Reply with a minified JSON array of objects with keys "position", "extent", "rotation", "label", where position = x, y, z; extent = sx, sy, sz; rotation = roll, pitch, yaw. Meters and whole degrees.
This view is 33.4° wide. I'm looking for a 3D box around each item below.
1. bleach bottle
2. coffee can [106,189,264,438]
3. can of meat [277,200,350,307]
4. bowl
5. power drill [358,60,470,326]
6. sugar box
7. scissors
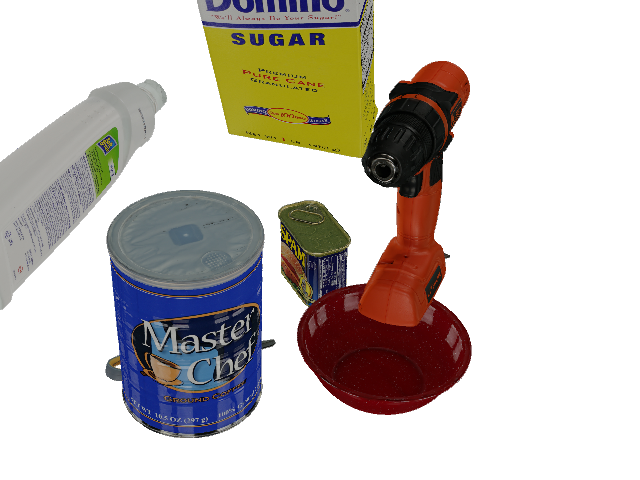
[{"position":[-0.224,-0.057,0.944],"extent":[0.068,0.103,0.250],"rotation":[27,53,19],"label":"bleach bottle"},{"position":[-0.090,0.051,0.737],"extent":[0.103,0.140,0.103],"rotation":[2,37,-1],"label":"coffee can"},{"position":[-0.008,0.017,1.213],"extent":[0.057,0.084,0.102],"rotation":[-15,39,-20],"label":"can of meat"},{"position":[0.057,0.111,0.997],"extent":[0.162,0.055,0.162],"rotation":[3,37,-3],"label":"bowl"},{"position":[0.069,-0.030,0.830],"extent":[0.057,0.188,0.184],"rotation":[15,32,16],"label":"power drill"},{"position":[-0.017,-0.116,0.609],"extent":[0.093,0.048,0.176],"rotation":[10,-23,10],"label":"sugar box"},{"position":[-0.130,0.140,1.160],"extent":[0.201,0.016,0.096],"rotation":[-2,27,-21],"label":"scissors"}]
